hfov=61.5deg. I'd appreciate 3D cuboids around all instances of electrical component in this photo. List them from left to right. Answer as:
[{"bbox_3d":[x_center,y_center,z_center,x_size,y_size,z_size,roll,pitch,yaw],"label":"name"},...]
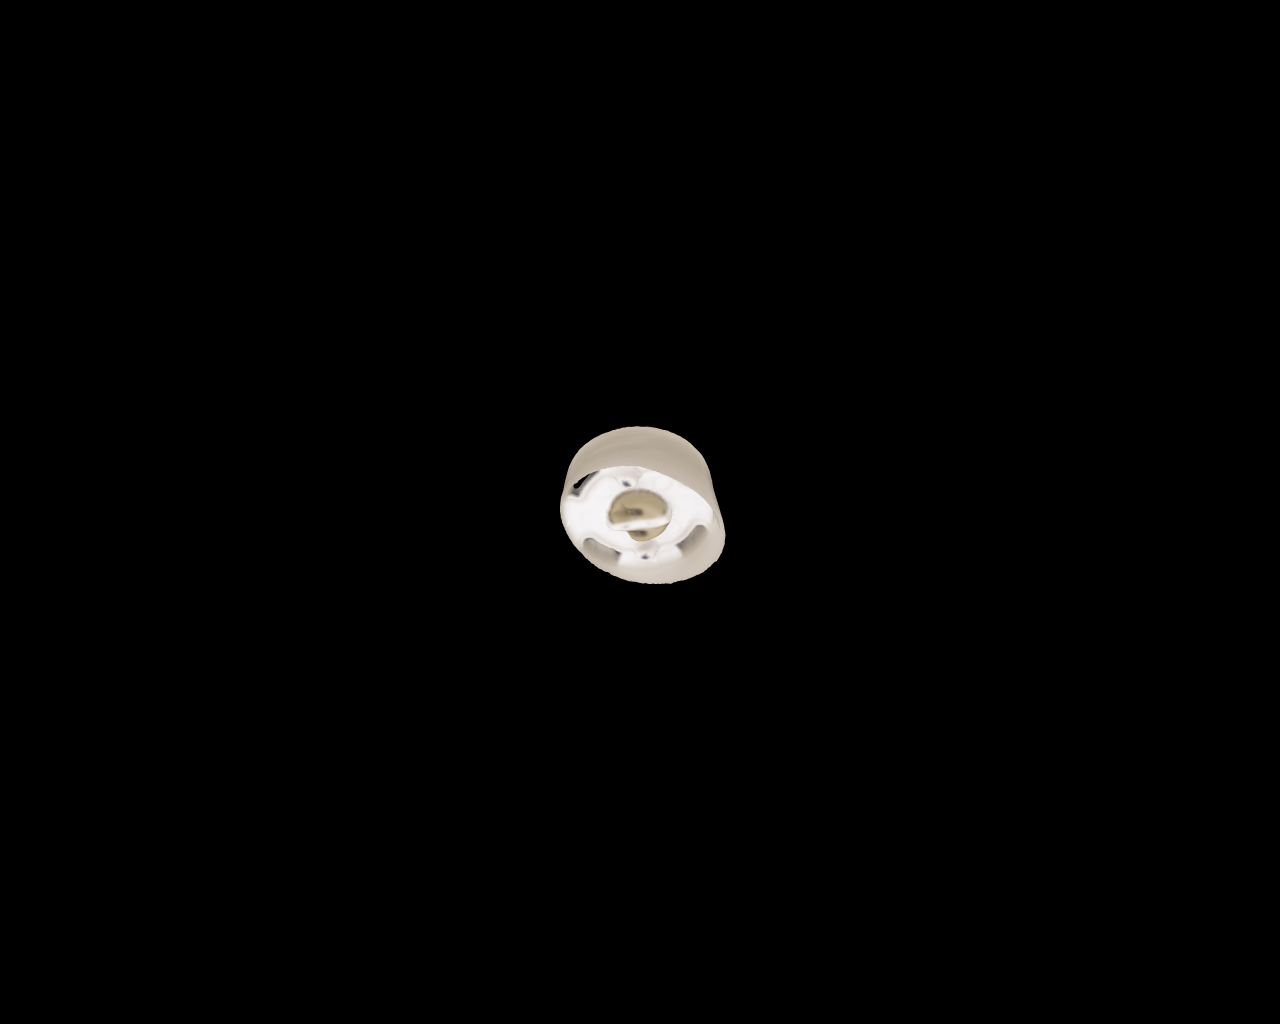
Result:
[{"bbox_3d":[0.001,-0.003,0.650,0.099,0.099,0.064,0,41,0],"label":"electrical component"}]
